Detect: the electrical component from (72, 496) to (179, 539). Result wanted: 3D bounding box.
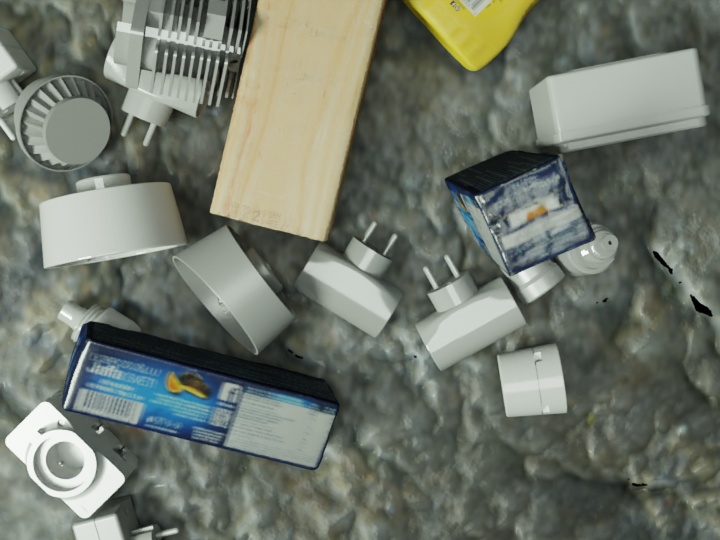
[{"bbox_3d":[-0.180,0.228,0.873,0.076,0.047,0.083,-15,96,3],"label":"electrical component"}]

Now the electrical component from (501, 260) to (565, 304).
[{"bbox_3d":[0.131,-0.003,0.841,0.040,0.040,0.046,-36,90,5],"label":"electrical component"}]

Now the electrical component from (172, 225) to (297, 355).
[{"bbox_3d":[-0.096,0.016,0.822,0.064,0.099,0.099,-37,95,-1],"label":"electrical component"}]

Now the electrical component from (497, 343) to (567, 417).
[{"bbox_3d":[0.135,0.088,0.844,0.047,0.055,0.055,-9,97,6],"label":"electrical component"}]

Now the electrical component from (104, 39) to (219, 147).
[{"bbox_3d":[-0.160,-0.136,0.830,0.077,0.044,0.079,24,97,-1],"label":"electrical component"}]

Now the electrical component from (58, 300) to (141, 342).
[{"bbox_3d":[-0.209,0.048,0.854,0.062,0.043,0.043,33,97,-1],"label":"electrical component"}]

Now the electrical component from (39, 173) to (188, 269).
[{"bbox_3d":[-0.189,-0.040,0.814,0.108,0.108,0.060,-10,91,3],"label":"electrical component"}]

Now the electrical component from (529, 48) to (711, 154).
[{"bbox_3d":[0.186,-0.121,0.790,0.109,0.108,0.056,-11,94,3],"label":"electrical component"}]

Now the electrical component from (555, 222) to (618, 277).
[{"bbox_3d":[0.177,-0.017,0.821,0.040,0.078,0.040,1,85,-8],"label":"electrical component"}]

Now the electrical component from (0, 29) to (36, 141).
[{"bbox_3d":[-0.283,-0.137,0.832,0.066,0.047,0.076,-35,95,5],"label":"electrical component"}]

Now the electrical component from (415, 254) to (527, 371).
[{"bbox_3d":[0.078,0.027,0.843,0.077,0.043,0.079,-29,95,5],"label":"electrical component"}]

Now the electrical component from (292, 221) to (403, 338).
[{"bbox_3d":[0.000,0.000,0.842,0.077,0.043,0.079,32,97,-2],"label":"electrical component"}]

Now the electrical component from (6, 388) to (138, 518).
[{"bbox_3d":[-0.230,0.147,0.860,0.050,0.055,0.089,-44,94,6],"label":"electrical component"}]
